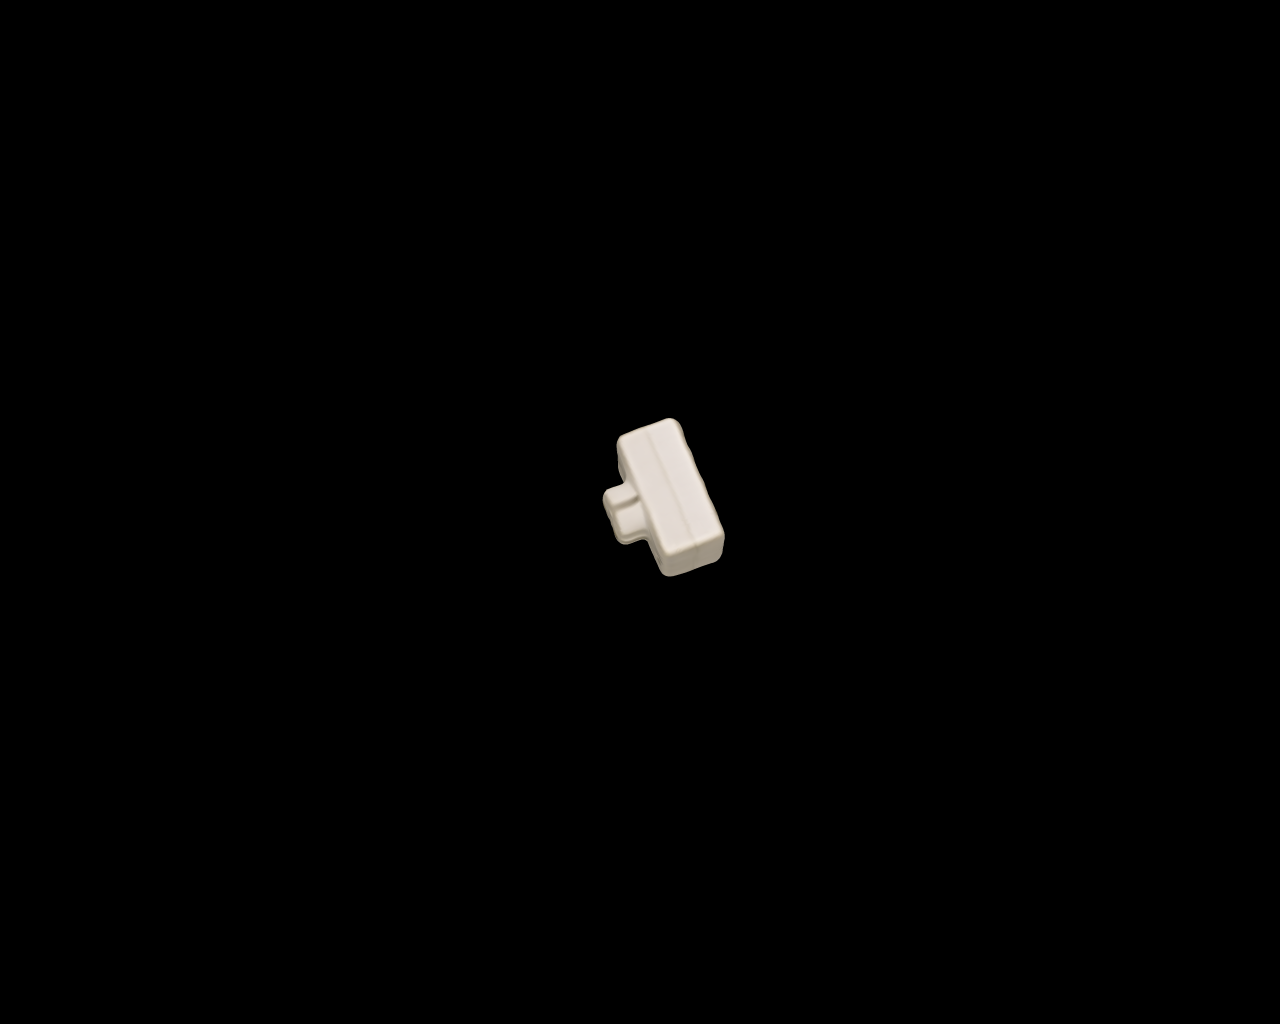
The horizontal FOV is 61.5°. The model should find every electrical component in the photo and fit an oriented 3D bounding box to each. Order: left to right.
[{"bbox_3d":[0.001,-0.003,0.650,0.076,0.083,0.047,-19,-19,-7],"label":"electrical component"}]
